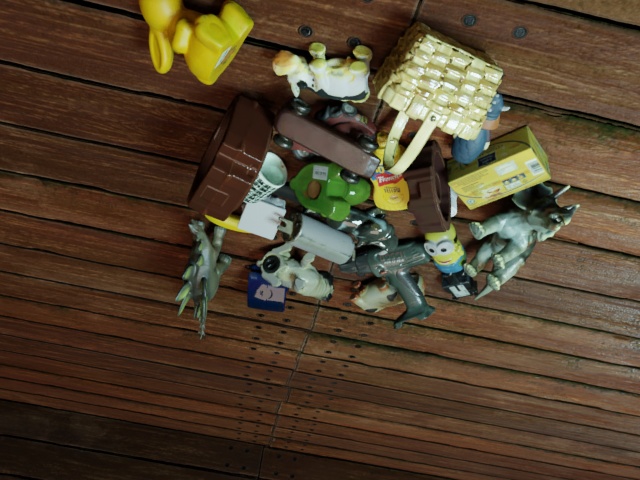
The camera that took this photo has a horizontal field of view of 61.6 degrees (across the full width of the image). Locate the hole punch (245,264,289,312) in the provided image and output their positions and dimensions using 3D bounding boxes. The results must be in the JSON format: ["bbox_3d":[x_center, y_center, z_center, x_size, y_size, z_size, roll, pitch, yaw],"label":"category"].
[{"bbox_3d":[-0.143,0.132,1.476,0.142,0.092,0.115,9,139,5],"label":"hole punch"}]

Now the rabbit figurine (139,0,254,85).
[{"bbox_3d":[-0.217,-0.346,0.870,0.173,0.122,0.162,38,145,-14],"label":"rabbit figurine"}]

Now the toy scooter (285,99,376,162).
[{"bbox_3d":[0.007,-0.214,1.006,0.184,0.075,0.135,-7,139,27],"label":"toy scooter"}]

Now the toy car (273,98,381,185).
[{"bbox_3d":[0.012,-0.174,0.953,0.202,0.053,0.089,26,115,-2],"label":"toy car"}]

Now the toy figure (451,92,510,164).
[{"bbox_3d":[0.286,-0.207,0.971,0.064,0.058,0.154,1,141,-17],"label":"toy figure"}]

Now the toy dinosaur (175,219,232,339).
[{"bbox_3d":[-0.305,0.105,1.378,0.105,0.198,0.470,12,147,3],"label":"toy dinosaur"}]

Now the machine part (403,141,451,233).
[{"bbox_3d":[0.211,-0.100,1.038,0.056,0.179,0.179,-7,140,25],"label":"machine part"}]

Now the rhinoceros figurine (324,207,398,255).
[{"bbox_3d":[0.100,-0.027,1.230,0.190,0.073,0.112,23,139,-18],"label":"rhinoceros figurine"}]

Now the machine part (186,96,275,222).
[{"bbox_3d":[-0.167,-0.151,1.013,0.087,0.201,0.201,23,140,-21],"label":"machine part"}]

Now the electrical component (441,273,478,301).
[{"bbox_3d":[0.348,0.104,1.372,0.075,0.048,0.119,-20,134,32],"label":"electrical component"}]

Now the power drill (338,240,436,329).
[{"bbox_3d":[0.178,0.108,1.323,0.232,0.207,0.086,-22,177,22],"label":"power drill"}]

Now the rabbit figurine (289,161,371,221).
[{"bbox_3d":[0.028,-0.097,1.107,0.159,0.121,0.170,1,-179,38],"label":"rabbit figurine"}]

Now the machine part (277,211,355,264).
[{"bbox_3d":[-0.003,-0.004,1.249,0.243,0.079,0.079,22,143,-37],"label":"machine part"}]

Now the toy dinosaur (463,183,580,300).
[{"bbox_3d":[0.419,0.001,1.163,0.192,0.131,0.404,-32,158,-8],"label":"toy dinosaur"}]

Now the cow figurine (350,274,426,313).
[{"bbox_3d":[0.192,0.142,1.424,0.195,0.085,0.127,-25,126,33],"label":"cow figurine"}]

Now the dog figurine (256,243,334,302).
[{"bbox_3d":[-0.061,0.099,1.414,0.173,0.121,0.190,24,166,25],"label":"dog figurine"}]

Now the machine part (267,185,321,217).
[{"bbox_3d":[-0.049,-0.095,1.202,0.139,0.039,0.084,18,150,-15],"label":"machine part"}]

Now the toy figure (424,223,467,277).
[{"bbox_3d":[0.293,0.020,1.251,0.082,0.089,0.180,-25,142,17],"label":"toy figure"}]

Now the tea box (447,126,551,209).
[{"bbox_3d":[0.344,-0.136,1.043,0.170,0.068,0.098,-20,134,34],"label":"tea box"}]

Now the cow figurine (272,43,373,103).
[{"bbox_3d":[0.004,-0.282,0.926,0.167,0.068,0.098,5,149,6],"label":"cow figurine"}]
